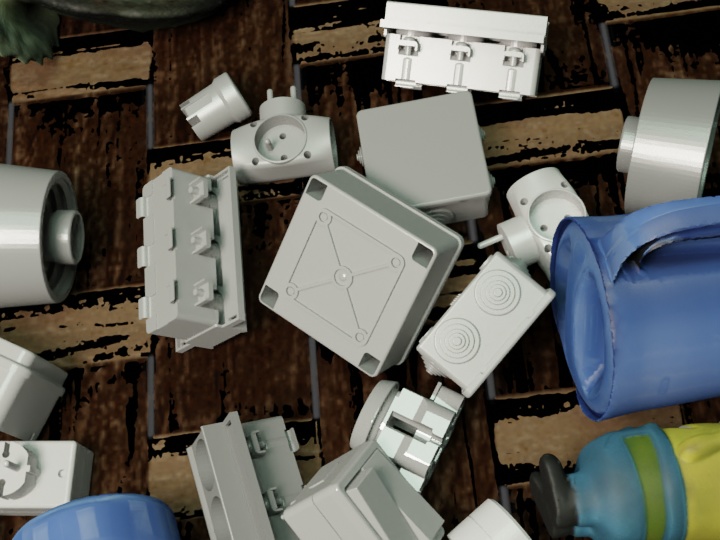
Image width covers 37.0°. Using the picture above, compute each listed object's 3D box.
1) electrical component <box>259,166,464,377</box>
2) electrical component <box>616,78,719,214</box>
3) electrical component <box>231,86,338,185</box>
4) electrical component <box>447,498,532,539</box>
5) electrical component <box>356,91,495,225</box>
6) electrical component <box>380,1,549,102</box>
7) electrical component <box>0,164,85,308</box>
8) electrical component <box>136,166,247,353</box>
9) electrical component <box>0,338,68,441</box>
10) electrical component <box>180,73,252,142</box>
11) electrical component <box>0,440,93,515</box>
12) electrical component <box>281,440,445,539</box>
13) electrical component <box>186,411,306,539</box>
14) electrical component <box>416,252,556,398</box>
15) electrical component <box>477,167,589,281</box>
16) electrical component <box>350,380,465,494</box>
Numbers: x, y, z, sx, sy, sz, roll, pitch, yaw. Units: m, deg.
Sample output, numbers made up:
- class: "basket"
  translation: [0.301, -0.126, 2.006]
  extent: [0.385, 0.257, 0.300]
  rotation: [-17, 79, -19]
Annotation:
- class: "electrical component"
  translation: [0.000, 0.000, 0.757]
  extent: [0.109, 0.056, 0.108]
  rotation: [33, 113, 18]
- class: "electrical component"
  translation: [0.217, -0.085, 0.764]
  extent: [0.060, 0.108, 0.108]
  rotation: [12, 71, 18]
- class: "electrical component"
  translation: [-0.059, -0.109, 0.840]
  extent: [0.077, 0.044, 0.079]
  rotation: [-7, 68, 5]
- class: "electrical component"
  translation: [0.102, 0.221, 0.685]
  extent: [0.074, 0.052, 0.138]
  rotation: [-40, 69, -9]
- class: "electrical component"
  translation: [0.049, -0.079, 0.812]
  extent: [0.100, 0.048, 0.099]
  rotation: [-10, 68, 3]
- class: "electrical component"
  translation: [0.081, -0.168, 0.831]
  extent: [0.121, 0.079, 0.063]
  rotation: [8, 99, 10]
- class: "electrical component"
  translation: [-0.240, -0.025, 0.800]
  extent: [0.060, 0.108, 0.108]
  rotation: [1, 69, 1]
- class: "electrical component"
  translation: [-0.125, -0.010, 0.793]
  extent: [0.079, 0.063, 0.121]
  rotation: [-27, 60, 41]
- class: "electrical component"
  translation: [-0.280, 0.074, 0.779]
  extent: [0.113, 0.078, 0.057]
  rotation: [21, 76, 15]
- class: "electrical component"
  translation: [-0.116, -0.129, 0.859]
  extent: [0.046, 0.040, 0.040]
  rotation: [-32, 68, 1]
- class: "electrical component"
  translation: [-0.240, 0.142, 0.748]
  extent: [0.083, 0.075, 0.047]
  rotation: [-1, 68, 7]
- class: "electrical component"
  translation: [0.010, 0.167, 0.691]
  extent: [0.061, 0.062, 0.096]
  rotation: [-35, 93, 34]
- class: "electrical component"
  translation: [-0.067, 0.163, 0.720]
  extent: [0.063, 0.078, 0.121]
  rotation: [-7, 64, -27]
- class: "electrical component"
  translation: [0.083, 0.035, 0.728]
  extent: [0.048, 0.100, 0.099]
  rotation: [40, 92, 5]
- class: "electrical component"
  translation: [0.126, -0.024, 0.783]
  extent: [0.079, 0.044, 0.077]
  rotation: [-23, 68, -1]
- class: "electrical component"
  translation: [0.030, 0.110, 0.736]
  extent: [0.057, 0.058, 0.078]
  rotation: [25, 74, 13]
